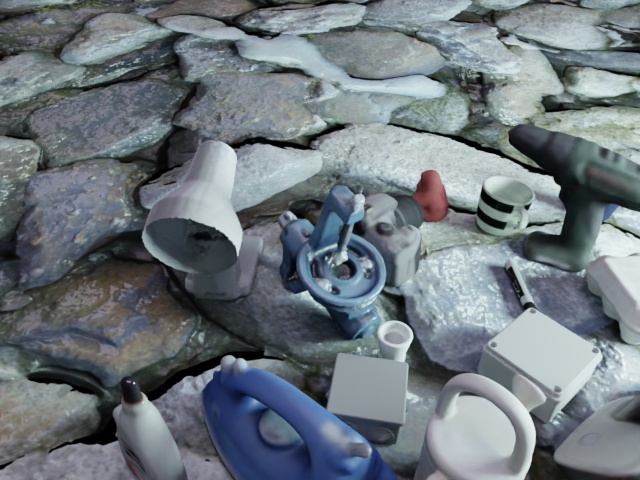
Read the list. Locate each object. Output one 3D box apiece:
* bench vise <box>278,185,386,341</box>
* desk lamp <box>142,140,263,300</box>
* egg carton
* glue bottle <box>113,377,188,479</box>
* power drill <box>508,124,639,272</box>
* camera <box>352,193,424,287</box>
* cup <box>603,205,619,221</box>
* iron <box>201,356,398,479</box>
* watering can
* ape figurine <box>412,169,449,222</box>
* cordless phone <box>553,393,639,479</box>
[{"bbox_3d":[0.000,0.009,0.766,0.206,0.220,0.122,26,45,27],"label":"bench vise"},{"bbox_3d":[-0.152,-0.015,0.793,0.118,0.214,0.203,4,39,3],"label":"desk lamp"},{"bbox_3d":[0.454,0.080,0.817,0.107,0.069,0.150,-4,39,-7],"label":"egg carton"},{"bbox_3d":[-0.175,0.191,0.568,0.078,0.173,0.037,27,45,28],"label":"glue bottle"},{"bbox_3d":[0.383,-0.060,0.877,0.229,0.208,0.076,17,41,18],"label":"power drill"},{"bbox_3d":[0.112,-0.021,0.902,0.137,0.101,0.142,-28,48,-32],"label":"camera"},{"bbox_3d":[0.505,-0.076,0.994,0.117,0.095,0.092,25,44,26],"label":"cup"},{"bbox_3d":[-0.044,0.191,0.599,0.257,0.141,0.119,28,46,29],"label":"iron"},{"bbox_3d":[0.154,0.197,0.558,0.100,0.194,0.173,18,41,19],"label":"watering can"},{"bbox_3d":[0.188,-0.082,0.989,0.078,0.092,0.076,-20,43,-24],"label":"ape figurine"},{"bbox_3d":[0.333,0.181,0.593,0.148,0.185,0.093,-27,47,-31],"label":"cordless phone"}]
